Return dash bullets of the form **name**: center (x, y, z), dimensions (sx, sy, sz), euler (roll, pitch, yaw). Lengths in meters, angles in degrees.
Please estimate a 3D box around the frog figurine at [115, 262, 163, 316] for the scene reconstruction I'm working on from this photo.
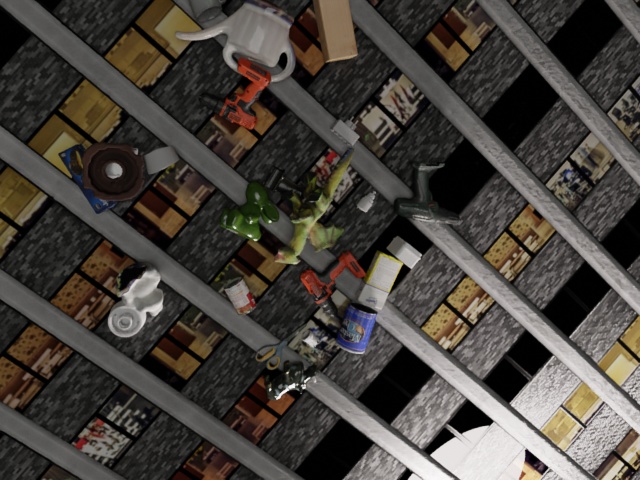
- **frog figurine**: center (-0.533, 0.149, 1.560), dimensions (0.123, 0.140, 0.156), euler (14, -28, 34)

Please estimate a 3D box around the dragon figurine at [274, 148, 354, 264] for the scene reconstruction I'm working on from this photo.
- **dragon figurine**: center (0.005, -0.081, 1.616), dimensions (0.415, 0.237, 0.123), euler (-42, 45, -18)

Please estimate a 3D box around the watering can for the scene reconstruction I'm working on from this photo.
- **watering can**: center (-0.221, -0.600, 1.491), dimensions (0.346, 0.223, 0.105), euler (22, 5, -14)
